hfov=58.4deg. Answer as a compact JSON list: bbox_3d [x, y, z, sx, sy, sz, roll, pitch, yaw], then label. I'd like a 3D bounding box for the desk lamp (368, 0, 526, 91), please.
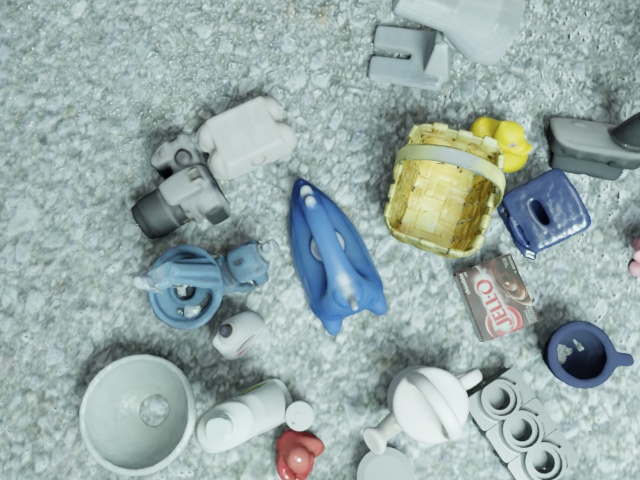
[{"bbox_3d":[0.181,-0.315,0.866,0.203,0.213,0.118,9,79,5],"label":"desk lamp"}]

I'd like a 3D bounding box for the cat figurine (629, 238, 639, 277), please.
[{"bbox_3d":[0.509,0.022,0.830,0.127,0.118,0.067,14,79,5],"label":"cat figurine"}]

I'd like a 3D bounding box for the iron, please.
[{"bbox_3d":[0.008,0.003,0.843,0.118,0.141,0.258,-23,78,-2],"label":"iron"}]

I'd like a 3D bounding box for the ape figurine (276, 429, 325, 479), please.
[{"bbox_3d":[-0.030,0.306,0.807,0.078,0.092,0.076,-26,78,-3],"label":"ape figurine"}]

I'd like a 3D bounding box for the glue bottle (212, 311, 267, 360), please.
[{"bbox_3d":[-0.120,0.133,0.805,0.037,0.173,0.078,41,83,10],"label":"glue bottle"}]

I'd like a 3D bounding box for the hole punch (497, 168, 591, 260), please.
[{"bbox_3d":[0.335,-0.038,0.864,0.101,0.091,0.108,-25,78,-3],"label":"hole punch"}]

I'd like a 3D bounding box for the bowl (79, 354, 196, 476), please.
[{"bbox_3d":[-0.255,0.252,0.836,0.167,0.075,0.167,0,78,2],"label":"bowl"}]

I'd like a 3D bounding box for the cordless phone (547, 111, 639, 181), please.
[{"bbox_3d":[0.425,-0.162,0.838,0.147,0.185,0.094,7,78,4],"label":"cordless phone"}]

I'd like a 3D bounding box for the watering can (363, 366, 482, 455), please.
[{"bbox_3d":[0.141,0.225,0.764,0.101,0.194,0.173,36,82,9],"label":"watering can"}]

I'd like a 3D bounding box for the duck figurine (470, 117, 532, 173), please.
[{"bbox_3d":[0.285,-0.160,0.894,0.104,0.086,0.077,43,83,10],"label":"duck figurine"}]

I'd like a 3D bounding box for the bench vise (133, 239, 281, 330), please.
[{"bbox_3d":[-0.166,0.039,0.803,0.207,0.220,0.121,-42,79,-6],"label":"bench vise"}]

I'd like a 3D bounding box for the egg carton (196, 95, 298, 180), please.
[{"bbox_3d":[-0.117,-0.163,0.920,0.150,0.069,0.107,-26,78,-3],"label":"egg carton"}]

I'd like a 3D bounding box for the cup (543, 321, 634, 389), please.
[{"bbox_3d":[0.371,0.165,0.817,0.117,0.095,0.092,5,78,4],"label":"cup"}]

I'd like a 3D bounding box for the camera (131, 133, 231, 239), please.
[{"bbox_3d":[-0.230,-0.075,0.891,0.137,0.101,0.143,-31,78,-4],"label":"camera"}]
